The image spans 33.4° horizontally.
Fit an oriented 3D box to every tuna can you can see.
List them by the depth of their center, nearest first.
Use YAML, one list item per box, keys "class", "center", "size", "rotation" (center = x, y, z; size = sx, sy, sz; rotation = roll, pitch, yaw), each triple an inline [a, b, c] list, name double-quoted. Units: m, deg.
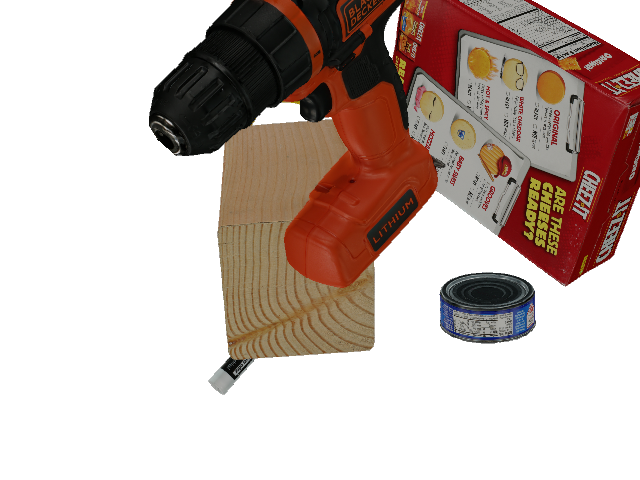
- class: "tuna can"
  center: [0.150, 0.059, 0.958]
  size: [0.086, 0.034, 0.086]
  rotation: [-4, 20, 1]

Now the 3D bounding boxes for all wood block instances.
- class: "wood block"
  center: [-0.019, -0.009, 0.719]
  size: [0.091, 0.090, 0.206]
  rotation: [-4, 22, -2]

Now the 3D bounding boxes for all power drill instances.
- class: "power drill"
  center: [0.000, -0.061, 0.558]
  size: [0.057, 0.184, 0.187]
  rotation: [29, -29, 31]

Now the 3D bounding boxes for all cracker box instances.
- class: "cracker box"
  center: [0.147, -0.095, 0.820]
  size: [0.072, 0.164, 0.214]
  rotation: [-26, 50, -33]

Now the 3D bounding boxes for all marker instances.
- class: "marker"
  center: [-0.053, 0.087, 0.955]
  size: [0.020, 0.121, 0.020]
  rotation: [37, -19, 15]

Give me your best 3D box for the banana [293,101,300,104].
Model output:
- class: "banana"
  center: [-0.042, -0.134, 0.982]
  size: [0.070, 0.037, 0.197]
  rotation: [36, 28, 20]
